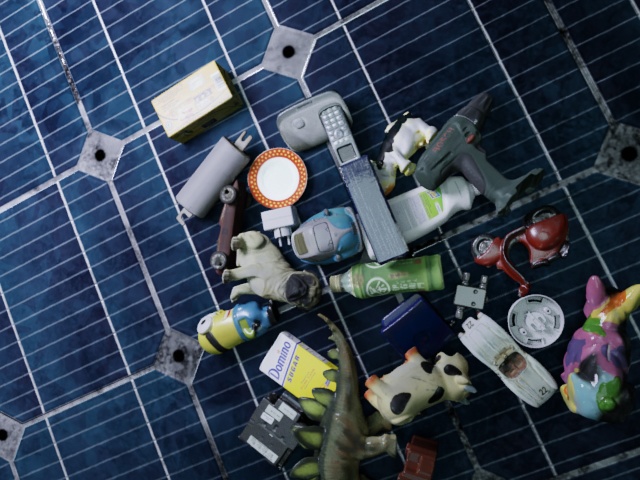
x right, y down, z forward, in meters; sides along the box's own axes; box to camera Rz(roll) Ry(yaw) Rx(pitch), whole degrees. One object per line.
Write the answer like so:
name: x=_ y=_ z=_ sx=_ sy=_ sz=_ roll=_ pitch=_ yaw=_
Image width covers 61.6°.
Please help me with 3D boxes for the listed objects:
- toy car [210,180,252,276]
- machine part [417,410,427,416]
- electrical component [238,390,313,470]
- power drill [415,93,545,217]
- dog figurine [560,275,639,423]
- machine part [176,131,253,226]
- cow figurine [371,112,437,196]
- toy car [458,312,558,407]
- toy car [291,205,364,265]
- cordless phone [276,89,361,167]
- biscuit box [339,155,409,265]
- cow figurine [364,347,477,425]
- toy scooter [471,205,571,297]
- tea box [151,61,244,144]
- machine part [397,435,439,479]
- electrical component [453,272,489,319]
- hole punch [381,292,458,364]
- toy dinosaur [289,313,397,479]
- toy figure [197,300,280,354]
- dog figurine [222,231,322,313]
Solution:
toy car: x=-0.189 y=-0.024 z=1.126 sx=0.053 sy=0.089 sz=0.202 roll=6 pitch=89 yaw=20
machine part: x=0.209 y=0.296 z=1.036 sx=0.139 sy=0.084 sz=0.039 roll=-41 pitch=44 yaw=0
electrical component: x=-0.084 y=0.380 z=1.103 sx=0.115 sy=0.058 sz=0.134 roll=35 pitch=95 yaw=10
power drill: x=0.306 y=-0.154 z=0.993 sx=0.232 sy=0.086 sz=0.207 roll=-42 pitch=71 yaw=-11
dog figurine: x=0.490 y=0.176 z=0.924 sx=0.109 sy=0.191 sz=0.219 roll=10 pitch=106 yaw=19
machine part: x=-0.228 y=-0.133 z=1.146 sx=0.079 sy=0.079 sz=0.243 roll=41 pitch=98 yaw=11
cow figurine: x=0.148 y=-0.171 z=1.066 sx=0.098 sy=0.068 sz=0.167 roll=41 pitch=94 yaw=17
toy car: x=0.351 y=0.222 z=1.009 sx=0.202 sy=0.056 sz=0.073 roll=44 pitch=97 yaw=11
toy car: x=-0.002 y=-0.003 z=1.056 sx=0.162 sy=0.103 sz=0.109 roll=-16 pitch=85 yaw=41
cordless phone: x=0.007 y=-0.197 z=1.094 sx=0.147 sy=0.088 sz=0.184 roll=-22 pitch=87 yaw=11
biscuit box: x=0.102 y=-0.056 z=1.008 sx=0.063 sy=0.059 sz=0.202 roll=-22 pitch=81 yaw=8
cow figurine: x=0.190 y=0.262 z=0.962 sx=0.195 sy=0.085 sz=0.127 roll=-26 pitch=56 yaw=-24
toy scooter: x=0.385 y=0.026 z=0.993 sx=0.184 sy=0.075 sz=0.135 roll=-26 pitch=69 yaw=12
tea box: x=-0.265 y=-0.296 z=1.165 sx=0.170 sy=0.068 sz=0.098 roll=-27 pitch=81 yaw=12
machine part: x=0.173 y=0.449 z=0.986 sx=0.056 sy=0.179 sz=0.179 roll=13 pitch=91 yaw=16
electrical component: x=0.294 y=0.110 z=1.044 sx=0.063 sy=0.021 sz=0.094 roll=12 pitch=90 yaw=13
hole punch: x=0.187 y=0.174 z=1.035 sx=0.142 sy=0.092 sz=0.116 roll=-41 pitch=84 yaw=5
toy dinosaur: x=0.044 y=0.377 z=1.022 sx=0.199 sy=0.105 sz=0.471 roll=4 pitch=90 yaw=-5
toy figure: x=-0.171 y=0.180 z=1.119 sx=0.180 sy=0.082 sz=0.089 roll=-17 pitch=83 yaw=9
dog figurine: x=-0.080 y=0.055 z=1.083 sx=0.191 sy=0.121 sz=0.172 roll=4 pitch=65 yaw=10
